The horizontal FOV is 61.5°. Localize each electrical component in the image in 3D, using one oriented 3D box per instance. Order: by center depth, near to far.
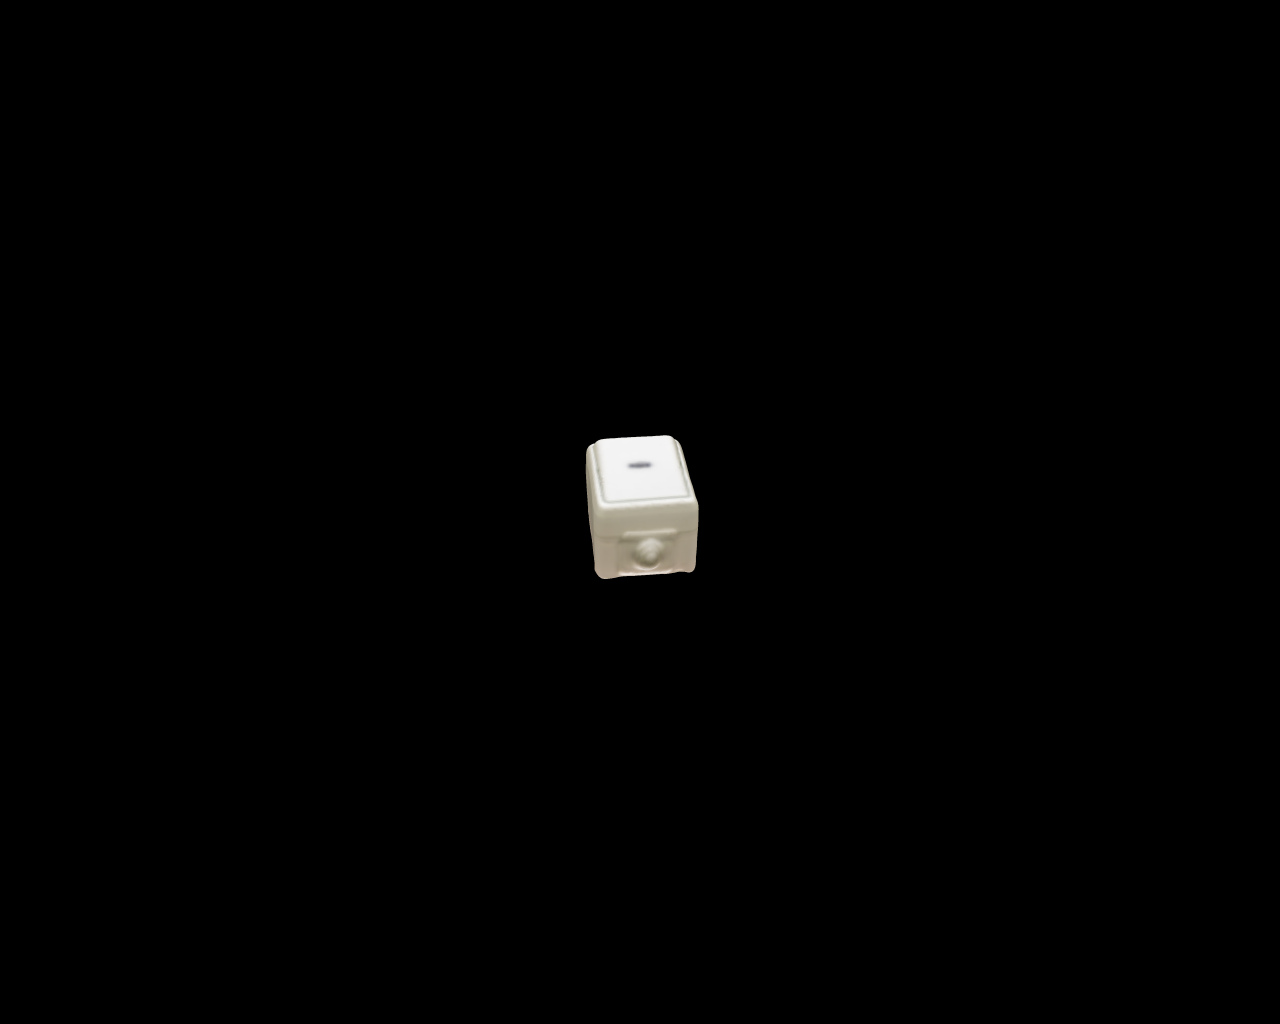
[{"bbox_3d":[0.001,-0.003,0.650,0.062,0.061,0.096,-3,34,-5],"label":"electrical component"}]
